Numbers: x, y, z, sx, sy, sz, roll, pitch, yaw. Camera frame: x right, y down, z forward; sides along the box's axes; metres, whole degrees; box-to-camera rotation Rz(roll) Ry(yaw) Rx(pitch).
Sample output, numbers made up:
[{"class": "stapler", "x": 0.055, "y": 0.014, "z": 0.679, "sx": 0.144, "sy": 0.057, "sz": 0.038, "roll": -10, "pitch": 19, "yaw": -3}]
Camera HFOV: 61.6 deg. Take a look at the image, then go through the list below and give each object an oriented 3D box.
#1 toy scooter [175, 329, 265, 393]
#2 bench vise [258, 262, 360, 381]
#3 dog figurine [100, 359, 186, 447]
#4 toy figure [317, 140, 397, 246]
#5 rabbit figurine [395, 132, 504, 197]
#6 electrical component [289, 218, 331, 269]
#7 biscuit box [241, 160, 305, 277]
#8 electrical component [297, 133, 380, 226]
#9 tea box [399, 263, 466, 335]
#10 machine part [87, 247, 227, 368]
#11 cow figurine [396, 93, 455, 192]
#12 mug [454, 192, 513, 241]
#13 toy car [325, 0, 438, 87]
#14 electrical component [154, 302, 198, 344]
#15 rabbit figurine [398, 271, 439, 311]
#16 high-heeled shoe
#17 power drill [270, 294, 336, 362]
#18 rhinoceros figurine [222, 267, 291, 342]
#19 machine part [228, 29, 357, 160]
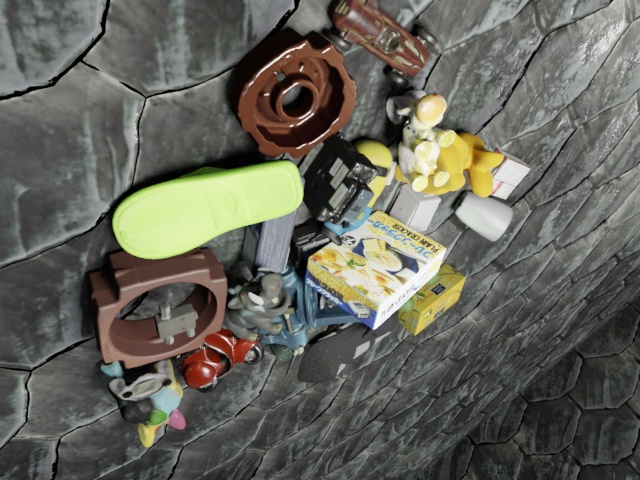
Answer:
[{"class": "toy scooter", "x": -0.209, "y": 0.212, "z": 1.022, "sx": 0.184, "sy": 0.075, "sz": 0.135, "roll": -31, "pitch": 121, "yaw": 18}, {"class": "bench vise", "x": -0.004, "y": 0.138, "z": 1.029, "sx": 0.241, "sy": 0.129, "sz": 0.223, "roll": -3, "pitch": 113, "yaw": 7}, {"class": "dog figurine", "x": -0.302, "y": 0.305, "z": 0.978, "sx": 0.108, "sy": 0.192, "sz": 0.218, "roll": -26, "pitch": 127, "yaw": -24}, {"class": "toy figure", "x": 0.058, "y": -0.081, "z": 0.897, "sx": 0.089, "sy": 0.082, "sz": 0.180, "roll": 27, "pitch": 102, "yaw": -48}, {"class": "rabbit figurine", "x": 0.243, "y": -0.150, "z": 0.954, "sx": 0.173, "sy": 0.163, "sz": 0.121, "roll": -25, "pitch": 133, "yaw": -44}, {"class": "electrical component", "x": -0.002, "y": -0.003, "z": 0.982, "sx": 0.119, "sy": 0.048, "sz": 0.074, "roll": -17, "pitch": 140, "yaw": -21}, {"class": "biscuit box", "x": -0.079, "y": -0.033, "z": 0.877, "sx": 0.063, "sy": 0.059, "sz": 0.202, "roll": -10, "pitch": 136, "yaw": -29}, {"class": "electrical component", "x": 0.025, "y": -0.091, "z": 0.835, "sx": 0.058, "sy": 0.134, "sz": 0.115, "roll": 10, "pitch": 126, "yaw": -44}, {"class": "tea box", "x": 0.270, "y": 0.142, "z": 1.308, "sx": 0.169, "sy": 0.068, "sz": 0.098, "roll": -33, "pitch": 146, "yaw": -28}, {"class": "machine part", "x": -0.258, "y": 0.100, "z": 0.859, "sx": 0.201, "sy": 0.087, "sz": 0.201, "roll": -13, "pitch": 139, "yaw": -28}, {"class": "cow figurine", "x": 0.156, "y": -0.164, "z": 0.833, "sx": 0.068, "sy": 0.098, "sz": 0.167, "roll": -19, "pitch": 137, "yaw": -13}, {"class": "mug", "x": 0.347, "y": -0.064, "z": 1.157, "sx": 0.107, "sy": 0.109, "sz": 0.080, "roll": 28, "pitch": 127, "yaw": -4}, {"class": "toy car", "x": 0.094, "y": -0.281, "z": 0.755, "sx": 0.202, "sy": 0.053, "sz": 0.089, "roll": 16, "pitch": 116, "yaw": -45}, {"class": "electrical component", "x": -0.220, "y": 0.124, "z": 0.825, "sx": 0.063, "sy": 0.021, "sz": 0.093, "roll": -18, "pitch": 139, "yaw": -23}, {"class": "rabbit figurine", "x": 0.155, "y": 0.072, "z": 1.124, "sx": 0.170, "sy": 0.159, "sz": 0.121, "roll": -28, "pitch": 155, "yaw": 15}, {"class": "high-heeled shoe", "x": 0.059, "y": 0.220, "z": 1.156, "sx": 0.249, "sy": 0.086, "sz": 0.145, "roll": -36, "pitch": 175, "yaw": 32}, {"class": "power drill", "x": 0.017, "y": 0.196, "z": 1.186, "sx": 0.232, "sy": 0.086, "sz": 0.207, "roll": -40, "pitch": 147, "yaw": 7}, {"class": "rhinoceros figurine", "x": -0.111, "y": 0.107, "z": 0.917, "sx": 0.112, "sy": 0.073, "sz": 0.190, "roll": 34, "pitch": 143, "yaw": -15}, {"class": "machine part", "x": -0.037, "y": -0.197, "z": 0.737, "sx": 0.179, "sy": 0.056, "sz": 0.179, "roll": -20, "pitch": 140, "yaw": -18}]
